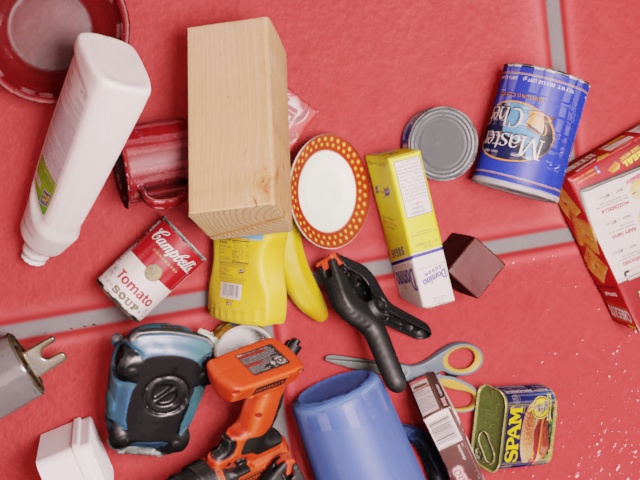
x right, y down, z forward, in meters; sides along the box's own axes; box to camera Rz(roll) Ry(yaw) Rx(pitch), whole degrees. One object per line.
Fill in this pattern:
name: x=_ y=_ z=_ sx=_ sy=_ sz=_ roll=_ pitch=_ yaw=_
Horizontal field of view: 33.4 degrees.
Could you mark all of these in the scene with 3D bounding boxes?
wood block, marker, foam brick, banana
wood block: x=-0.083 y=-0.115 z=1.107 sx=0.091 sy=0.090 sz=0.206 roll=-6 pitch=72 yaw=9
marker: x=-0.056 y=0.167 z=1.232 sx=0.020 sy=0.020 sz=0.121 roll=30 pitch=88 yaw=-15
foam brick: x=0.169 y=0.029 z=1.242 sx=0.051 sy=0.078 sz=0.053 roll=41 pitch=85 yaw=-13
banana: x=-0.026 y=-0.001 z=1.211 sx=0.069 sy=0.037 sz=0.198 roll=-3 pitch=97 yaw=-14

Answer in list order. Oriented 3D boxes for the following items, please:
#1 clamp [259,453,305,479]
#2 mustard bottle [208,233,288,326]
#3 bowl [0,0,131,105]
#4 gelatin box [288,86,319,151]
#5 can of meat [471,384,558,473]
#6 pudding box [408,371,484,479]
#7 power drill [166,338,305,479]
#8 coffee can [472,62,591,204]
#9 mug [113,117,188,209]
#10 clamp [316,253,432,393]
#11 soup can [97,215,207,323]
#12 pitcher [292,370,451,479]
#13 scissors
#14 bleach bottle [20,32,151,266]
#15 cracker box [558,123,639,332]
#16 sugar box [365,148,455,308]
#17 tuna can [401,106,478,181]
clamp: x=-0.041 y=0.344 z=1.187 sx=0.164 sy=0.036 sz=0.210 roll=13 pitch=92 yaw=-21
mustard bottle: x=-0.077 y=-0.006 z=1.170 sx=0.058 sy=0.096 sz=0.191 roll=-3 pitch=97 yaw=-47
bowl: x=-0.281 y=-0.221 z=1.113 sx=0.162 sy=0.055 sz=0.162 roll=-2 pitch=97 yaw=-14
gelatin box: x=-0.056 y=-0.131 z=1.192 sx=0.073 sy=0.030 sz=0.089 roll=37 pitch=87 yaw=-15
can of meat: x=0.235 y=0.224 z=1.284 sx=0.083 sy=0.058 sz=0.102 roll=1 pitch=99 yaw=-28
pudding box: x=0.146 y=0.222 z=1.241 sx=0.039 sy=0.090 sz=0.113 roll=-24 pitch=112 yaw=1
power drill: x=-0.097 y=0.204 z=1.142 sx=0.184 sy=0.057 sz=0.188 roll=-18 pitch=136 yaw=-41
coffee can: x=0.243 y=-0.122 z=1.230 sx=0.102 sy=0.103 sz=0.140 roll=15 pitch=92 yaw=-15
mug: x=-0.171 y=-0.077 z=1.131 sx=0.081 sy=0.117 sz=0.093 roll=-11 pitch=136 yaw=-17
clamp: x=0.064 y=0.081 z=1.223 sx=0.039 sy=0.120 sz=0.171 roll=-31 pitch=95 yaw=30
soup can: x=-0.184 y=0.032 z=1.160 sx=0.102 sy=0.068 sz=0.068 roll=-44 pitch=104 yaw=-5
pitcher: x=0.065 y=0.274 z=1.227 sx=0.145 sy=0.149 sz=0.243 roll=-19 pitch=98 yaw=9
scissors: x=0.112 y=0.142 z=1.271 sx=0.201 sy=0.016 sz=0.096 roll=28 pitch=91 yaw=-16
bleach bottle: x=-0.254 y=-0.080 z=1.094 sx=0.067 sy=0.103 sz=0.251 roll=9 pitch=126 yaw=-35
cracker box: x=0.395 y=-0.023 z=1.296 sx=0.164 sy=0.072 sz=0.213 roll=-30 pitch=103 yaw=-8
sugar box: x=0.101 y=-0.015 z=1.212 sx=0.048 sy=0.093 sz=0.176 roll=-14 pitch=99 yaw=-11
tuna can: x=0.138 y=-0.112 z=1.241 sx=0.086 sy=0.034 sz=0.086 roll=-2 pitch=97 yaw=-14
